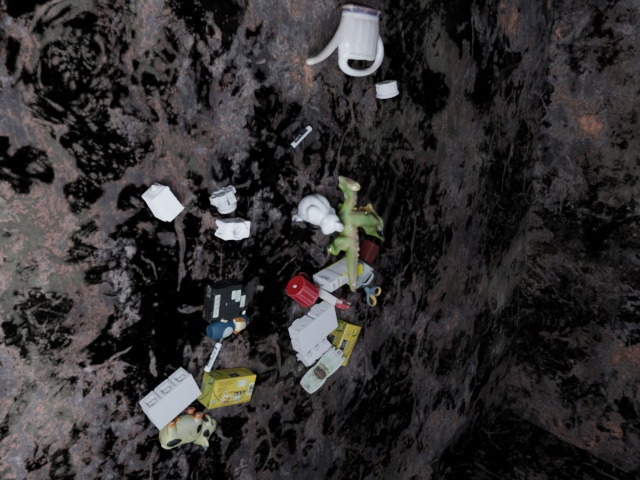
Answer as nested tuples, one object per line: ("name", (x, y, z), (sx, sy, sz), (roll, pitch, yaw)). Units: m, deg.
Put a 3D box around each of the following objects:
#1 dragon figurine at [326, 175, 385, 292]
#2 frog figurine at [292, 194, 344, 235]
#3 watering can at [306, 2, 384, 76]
("dragon figurine", (0.127, -0.022, 1.761), (0.123, 0.409, 0.241), (-20, 3, -35))
("frog figurine", (0.005, -0.086, 1.703), (0.160, 0.122, 0.137), (19, 5, 41))
("watering can", (0.095, -0.640, 1.638), (0.104, 0.222, 0.350), (18, 21, 42))
